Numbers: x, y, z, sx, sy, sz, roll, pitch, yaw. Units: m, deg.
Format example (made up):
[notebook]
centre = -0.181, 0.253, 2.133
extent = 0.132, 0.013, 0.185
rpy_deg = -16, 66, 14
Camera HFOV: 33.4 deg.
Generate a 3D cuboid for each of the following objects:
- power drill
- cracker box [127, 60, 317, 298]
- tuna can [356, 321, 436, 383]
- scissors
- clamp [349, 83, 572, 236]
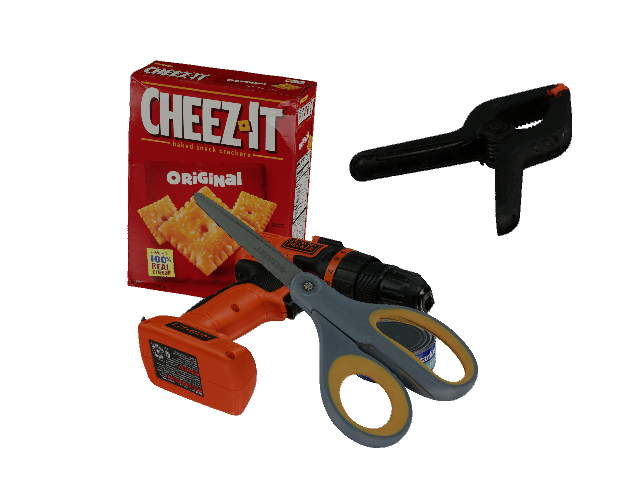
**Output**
[power drill]
centre = -0.031, 0.059, 0.818
extent = 0.185, 0.057, 0.187
rpy_deg = 12, 31, 36
[cracker box]
centre = -0.097, -0.050, 1.012
extent = 0.164, 0.214, 0.072
rpy_deg = 9, 22, 11
[tuna can]
centre = 0.068, 0.104, 1.027
extent = 0.086, 0.034, 0.086
rpy_deg = -1, 23, 0
[scissors]
centre = -0.010, 0.046, 0.603
extent = 0.202, 0.096, 0.016
rpy_deg = 26, -34, 13
[clamp]
centre = 0.152, -0.075, 0.893
extent = 0.209, 0.036, 0.165
rpy_deg = -29, 40, -28
